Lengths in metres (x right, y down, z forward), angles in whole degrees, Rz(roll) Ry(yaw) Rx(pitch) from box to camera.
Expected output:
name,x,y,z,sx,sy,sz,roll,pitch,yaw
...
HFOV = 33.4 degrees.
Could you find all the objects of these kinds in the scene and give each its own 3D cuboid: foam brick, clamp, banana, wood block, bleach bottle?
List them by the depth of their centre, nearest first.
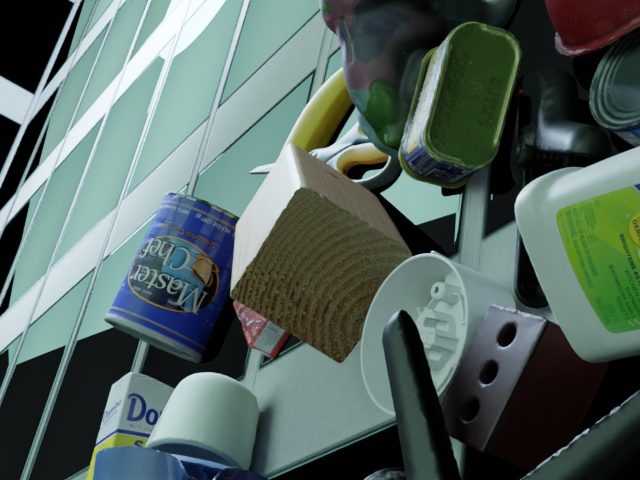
name,x,y,z,sx,sy,sz,roll,pitch,yaw
bleach bottle,0.201,-0.020,0.445,0.251,0.067,0.102,-27,83,51
clamp,0.063,0.133,0.508,0.165,0.036,0.210,18,77,42
foam brick,0.108,0.081,0.570,0.078,0.051,0.053,-63,24,-6
clamp,0.140,-0.057,0.639,0.120,0.039,0.171,111,168,-46
wood block,-0.005,0.001,0.783,0.090,0.090,0.206,-57,9,9
banana,-0.007,-0.084,1.014,0.070,0.037,0.197,5,68,46

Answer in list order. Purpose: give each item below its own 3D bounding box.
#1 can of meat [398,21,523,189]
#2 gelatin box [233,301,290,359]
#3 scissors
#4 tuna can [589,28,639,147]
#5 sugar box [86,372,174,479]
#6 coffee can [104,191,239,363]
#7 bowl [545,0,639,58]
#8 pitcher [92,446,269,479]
name,x,y,z,sx,sy,sz,roll,pitch,yaw
can of meat,0.096,-0.092,0.733,0.084,0.057,0.102,140,145,-84
gelatin box,-0.040,0.050,0.933,0.073,0.030,0.089,-56,24,12
scissors,0.013,-0.087,0.953,0.202,0.016,0.096,17,71,55
tuna can,0.197,-0.093,0.607,0.086,0.033,0.086,-46,28,32
sugar box,-0.147,0.206,0.896,0.048,0.093,0.176,-36,34,42
coffee can,-0.136,0.037,1.051,0.103,0.102,0.140,-2,62,63
bowl,0.190,-0.189,0.653,0.162,0.055,0.162,-45,14,14
pitcher,-0.115,0.273,0.722,0.145,0.149,0.242,-5,60,30
